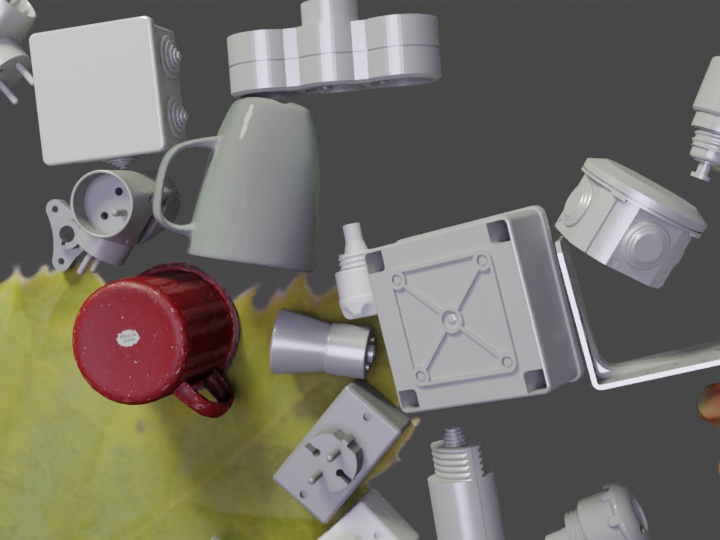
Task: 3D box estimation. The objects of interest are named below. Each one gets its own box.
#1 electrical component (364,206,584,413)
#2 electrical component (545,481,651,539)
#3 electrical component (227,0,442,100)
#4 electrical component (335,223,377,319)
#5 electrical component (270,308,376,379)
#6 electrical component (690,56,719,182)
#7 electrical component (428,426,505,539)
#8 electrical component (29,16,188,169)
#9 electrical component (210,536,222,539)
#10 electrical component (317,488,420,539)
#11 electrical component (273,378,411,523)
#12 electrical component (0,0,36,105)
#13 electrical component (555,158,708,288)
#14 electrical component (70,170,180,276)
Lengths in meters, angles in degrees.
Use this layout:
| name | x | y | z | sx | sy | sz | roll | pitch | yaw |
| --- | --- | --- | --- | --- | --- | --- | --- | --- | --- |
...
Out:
| name | x | y | z | sx | sy | sz | roll | pitch | yaw |
| --- | --- | --- | --- | --- | --- | --- | --- | --- | --- |
| electrical component | 0.069 | 0.026 | 0.662 | 0.109 | 0.056 | 0.108 | -14 | 90 | 35 |
| electrical component | 0.148 | 0.165 | 0.677 | 0.062 | 0.048 | 0.048 | -28 | 87 | 21 |
| electrical component | -0.019 | -0.153 | 0.689 | 0.138 | 0.052 | 0.073 | -3 | 93 | 13 |
| electrical component | 0.000 | 0.000 | 0.705 | 0.035 | 0.035 | 0.061 | -11 | 89 | 14 |
| electrical component | -0.023 | 0.051 | 0.711 | 0.065 | 0.044 | 0.044 | 7 | 95 | 8 |
| electrical component | 0.219 | -0.091 | 0.644 | 0.040 | 0.040 | 0.078 | 22 | 99 | 11 |
| electrical component | 0.066 | 0.141 | 0.694 | 0.043 | 0.043 | 0.081 | -9 | 92 | 14 |
| electrical component | -0.168 | -0.118 | 0.728 | 0.100 | 0.048 | 0.099 | -6 | 92 | 13 |
| electrical component | -0.092 | 0.217 | 0.731 | 0.047 | 0.055 | 0.055 | 26 | 99 | 7 |
| electrical component | -0.006 | 0.188 | 0.697 | 0.047 | 0.077 | 0.065 | 46 | 102 | 6 |
| electrical component | -0.016 | 0.120 | 0.695 | 0.047 | 0.076 | 0.083 | 40 | 101 | 8 |
| electrical component | -0.257 | -0.151 | 0.750 | 0.077 | 0.043 | 0.079 | -42 | 84 | 12 |
| electrical component | 0.161 | -0.029 | 0.642 | 0.080 | 0.080 | 0.051 | 31 | 105 | 9 |
| electrical component | -0.164 | -0.030 | 0.719 | 0.043 | 0.077 | 0.079 | 35 | 101 | 8 |
